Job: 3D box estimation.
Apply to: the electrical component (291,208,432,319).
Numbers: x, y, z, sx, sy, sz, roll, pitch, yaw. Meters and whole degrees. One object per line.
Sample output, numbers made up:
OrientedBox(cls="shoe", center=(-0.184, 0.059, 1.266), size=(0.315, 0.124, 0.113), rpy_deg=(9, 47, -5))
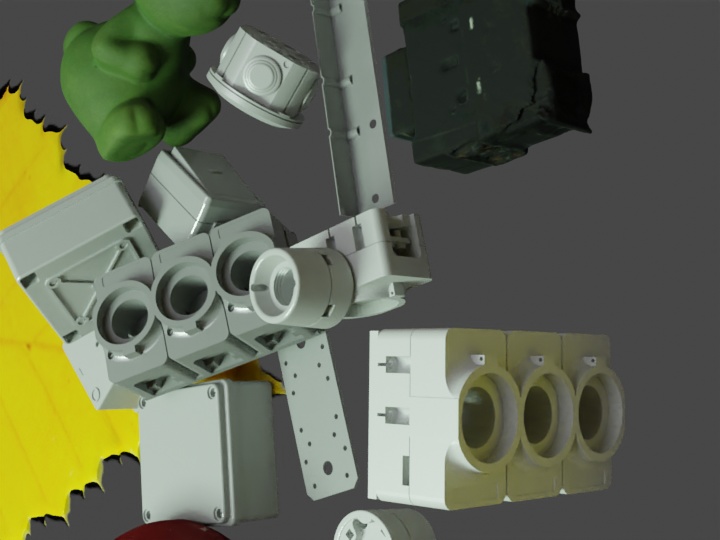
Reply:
OrientedBox(cls="electrical component", center=(0.000, 0.000, 0.748), size=(0.089, 0.050, 0.055), rpy_deg=(-23, 71, 40))

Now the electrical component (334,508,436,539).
OrientedBox(cls="electrical component", center=(0.018, 0.186, 0.715), size=(0.055, 0.047, 0.055), rpy_deg=(-5, 82, 44))

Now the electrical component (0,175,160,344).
OrientedBox(cls="electrical component", center=(-0.221, -0.007, 0.879), size=(0.109, 0.108, 0.056), rpy_deg=(-30, 57, -10))

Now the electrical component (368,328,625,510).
OrientedBox(cls="electrical component", center=(0.079, 0.079, 0.595), size=(0.062, 0.150, 0.089), rpy_deg=(-4, 83, 45))

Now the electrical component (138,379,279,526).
OrientedBox(cls="electrical component", center=(-0.120, 0.144, 0.846), size=(0.109, 0.056, 0.108), rpy_deg=(-13, 77, 42))

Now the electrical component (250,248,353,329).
OrientedBox(cls="electrical component", center=(-0.040, 0.011, 0.716), size=(0.055, 0.047, 0.055), rpy_deg=(-4, 84, 44))

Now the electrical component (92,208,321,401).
OrientedBox(cls="electrical component", center=(-0.117, 0.026, 0.804), size=(0.150, 0.061, 0.089), rpy_deg=(-21, 63, 12))

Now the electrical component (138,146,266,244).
OrientedBox(cls="electrical component", center=(-0.123, -0.052, 0.863), size=(0.096, 0.062, 0.061), rpy_deg=(43, 115, 38))

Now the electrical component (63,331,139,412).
OrientedBox(cls="electrical component", center=(-0.213, 0.066, 0.948), size=(0.099, 0.048, 0.099), rpy_deg=(51, 119, 34))

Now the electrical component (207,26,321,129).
OrientedBox(cls="electrical component", center=(-0.070, -0.145, 0.810), size=(0.080, 0.080, 0.051), rpy_deg=(44, 110, 37))
